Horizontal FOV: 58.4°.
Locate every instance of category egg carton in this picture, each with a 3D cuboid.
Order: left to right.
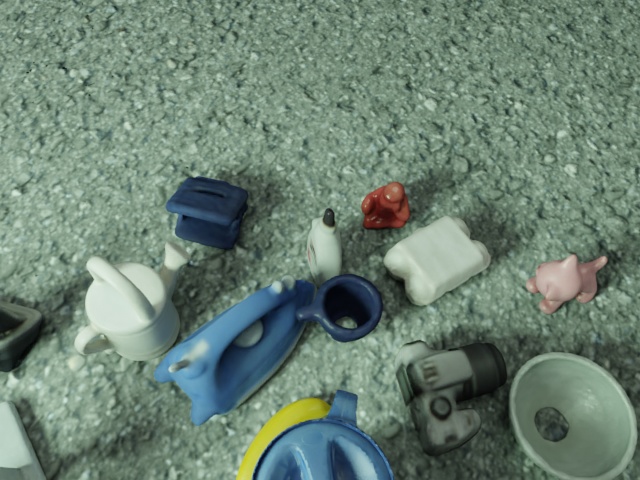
[{"bbox_3d":[0.176,0.030,0.866,0.150,0.069,0.107,-29,67,-19],"label":"egg carton"}]

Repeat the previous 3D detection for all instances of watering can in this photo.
[{"bbox_3d":[-0.242,0.073,0.738,0.101,0.194,0.173,18,62,6],"label":"watering can"}]

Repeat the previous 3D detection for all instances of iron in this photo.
[{"bbox_3d":[-0.095,0.114,0.758,0.118,0.141,0.259,42,66,17],"label":"iron"}]

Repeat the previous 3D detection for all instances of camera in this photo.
[{"bbox_3d":[0.184,0.194,0.759,0.137,0.101,0.143,-13,63,-11],"label":"camera"}]

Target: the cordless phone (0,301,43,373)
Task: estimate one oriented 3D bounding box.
[{"bbox_3d":[-0.451,0.089,0.718,0.147,0.185,0.094,9,61,1],"label":"cordless phone"}]

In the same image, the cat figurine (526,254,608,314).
[{"bbox_3d":[0.363,0.056,0.839,0.128,0.118,0.067,-18,64,-14],"label":"cat figurine"}]

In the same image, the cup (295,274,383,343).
[{"bbox_3d":[0.024,0.108,0.797,0.118,0.095,0.091,-8,62,-9],"label":"cup"}]

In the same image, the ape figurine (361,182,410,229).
[{"bbox_3d":[0.108,-0.059,0.896,0.077,0.092,0.076,36,65,15],"label":"ape figurine"}]

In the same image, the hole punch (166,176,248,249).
[{"bbox_3d":[-0.170,-0.054,0.872,0.108,0.091,0.101,13,61,3],"label":"hole punch"}]

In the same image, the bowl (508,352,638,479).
[{"bbox_3d":[0.322,0.240,0.760,0.167,0.075,0.167,2,61,-3],"label":"bowl"}]

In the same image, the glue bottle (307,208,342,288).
[{"bbox_3d":[0.007,0.003,0.808,0.037,0.173,0.078,-15,63,-12],"label":"glue bottle"}]

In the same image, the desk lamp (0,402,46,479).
[{"bbox_3d":[-0.386,0.263,0.612,0.118,0.213,0.203,-29,67,-18],"label":"desk lamp"}]
